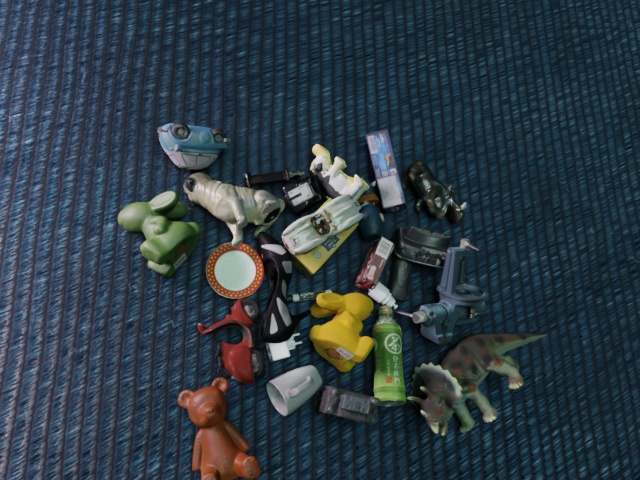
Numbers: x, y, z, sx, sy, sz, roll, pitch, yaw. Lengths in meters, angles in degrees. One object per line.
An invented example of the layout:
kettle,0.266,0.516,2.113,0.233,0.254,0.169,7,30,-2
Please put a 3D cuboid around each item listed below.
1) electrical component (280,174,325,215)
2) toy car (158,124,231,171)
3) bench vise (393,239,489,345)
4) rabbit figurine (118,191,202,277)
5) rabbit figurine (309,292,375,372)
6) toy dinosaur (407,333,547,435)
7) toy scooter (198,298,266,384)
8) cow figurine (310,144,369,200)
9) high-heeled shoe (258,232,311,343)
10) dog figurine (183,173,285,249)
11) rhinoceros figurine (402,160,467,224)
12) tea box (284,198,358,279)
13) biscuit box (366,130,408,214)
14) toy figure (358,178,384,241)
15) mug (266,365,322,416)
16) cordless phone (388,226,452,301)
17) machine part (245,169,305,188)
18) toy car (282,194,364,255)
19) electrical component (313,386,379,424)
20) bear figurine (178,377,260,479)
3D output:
electrical component,-0.055,-0.097,1.278,0.119,0.047,0.075,-31,81,9
toy car,-0.293,-0.210,1.234,0.161,0.109,0.102,5,97,-25
bench vise,0.307,0.116,1.258,0.224,0.129,0.240,0,104,-22
rabbit figurine,-0.353,-0.032,1.154,0.170,0.121,0.159,35,75,12
rabbit figurine,0.052,0.186,1.213,0.162,0.121,0.173,31,55,5
toy dinosaur,0.354,0.297,1.247,0.192,0.131,0.405,47,63,1
toy scooter,-0.189,0.219,1.146,0.135,0.075,0.184,-6,77,-9
cow figurine,0.029,-0.152,1.300,0.167,0.068,0.098,43,98,15
high-heeled shoe,-0.117,0.102,1.167,0.145,0.086,0.249,-20,70,-37
dog figurine,-0.196,-0.100,1.226,0.172,0.121,0.191,-25,65,-44
rhinoceros figurine,0.290,-0.116,1.370,0.112,0.073,0.190,-39,85,-31
tea box,-0.003,-0.004,1.259,0.098,0.068,0.169,41,68,0
biscuit box,0.167,-0.172,1.344,0.059,0.062,0.202,-14,77,11
toy figure,0.117,-0.076,1.317,0.064,0.058,0.154,0,70,-20
mug,-0.047,0.308,1.145,0.107,0.109,0.081,-26,78,-33
cordless phone,0.241,0.065,1.308,0.147,0.089,0.184,14,83,-11
machine part,-0.107,-0.149,1.276,0.139,0.084,0.039,-8,102,-8
toy car,0.009,-0.035,1.204,0.202,0.056,0.073,-31,82,-19
electrical component,0.058,0.349,1.141,0.115,0.134,0.058,15,72,-12
bear figurine,-0.205,0.382,1.069,0.120,0.132,0.195,-12,84,-21
